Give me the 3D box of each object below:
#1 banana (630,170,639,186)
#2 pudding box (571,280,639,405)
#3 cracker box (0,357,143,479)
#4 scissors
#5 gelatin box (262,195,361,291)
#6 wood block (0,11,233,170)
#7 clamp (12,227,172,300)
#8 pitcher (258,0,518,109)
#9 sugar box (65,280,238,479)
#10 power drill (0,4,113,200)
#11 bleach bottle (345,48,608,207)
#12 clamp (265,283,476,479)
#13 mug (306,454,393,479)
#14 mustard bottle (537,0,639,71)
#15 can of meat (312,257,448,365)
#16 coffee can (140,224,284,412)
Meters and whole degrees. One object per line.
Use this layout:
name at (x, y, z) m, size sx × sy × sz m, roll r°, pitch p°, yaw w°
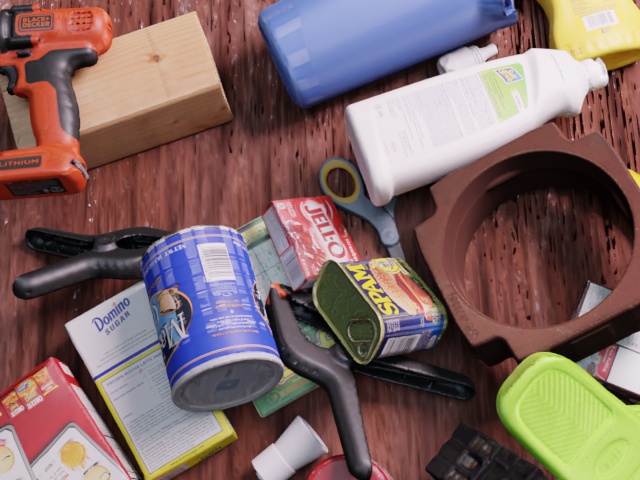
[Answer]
banana at (0.312, -0.013, 1.033) m, size 0.070 × 0.037 × 0.198 m, roll -47°, pitch 72°, yaw 15°
pudding box at (0.287, 0.100, 0.998) m, size 0.113 × 0.039 × 0.090 m, roll 22°, pitch 75°, yaw 10°
cracker box at (-0.250, 0.243, 0.983) m, size 0.164 × 0.072 × 0.214 m, roll -36°, pitch 75°, yaw -5°
scissors at (0.049, -0.008, 1.061) m, size 0.096 × 0.016 × 0.202 m, roll -4°, pitch 74°, yaw 5°
gelatin box at (-0.007, 0.001, 1.032) m, size 0.073 × 0.030 × 0.089 m, roll -7°, pitch 64°, yaw -38°
wood block at (-0.204, -0.143, 1.081) m, size 0.206 × 0.090 × 0.091 m, roll -19°, pitch 72°, yaw -1°
clamp at (-0.217, 0.011, 1.051) m, size 0.171 × 0.039 × 0.120 m, roll -7°, pitch 34°, yaw -14°
pitcher at (0.062, -0.234, 1.076) m, size 0.243 × 0.149 × 0.145 m, roll -25°, pitch 89°, yaw 0°
sugar box at (-0.162, 0.135, 1.021) m, size 0.093 × 0.048 × 0.176 m, roll -29°, pitch 71°, yaw -6°
power drill at (-0.289, -0.133, 1.007) m, size 0.184 × 0.057 × 0.187 m, roll -4°, pitch 73°, yaw 3°
bleach bottle at (0.156, -0.118, 1.024) m, size 0.250 × 0.068 × 0.102 m, roll -17°, pitch 74°, yaw -3°
clamp at (0.033, 0.111, 0.987) m, size 0.164 × 0.036 × 0.210 m, roll -21°, pitch 56°, yaw -37°
mug at (0.015, 0.241, 0.957) m, size 0.117 × 0.081 × 0.093 m, roll -25°, pitch 74°, yaw -3°
mustard bottle at (0.264, -0.266, 1.096) m, size 0.096 × 0.058 × 0.191 m, roll -14°, pitch 73°, yaw 0°
can of meat at (0.056, 0.062, 0.984) m, size 0.083 × 0.057 × 0.102 m, roll -4°, pitch 42°, yaw -36°
coffee can at (-0.100, 0.072, 0.975) m, size 0.103 × 0.103 × 0.140 m, roll -19°, pitch 61°, yaw -1°
